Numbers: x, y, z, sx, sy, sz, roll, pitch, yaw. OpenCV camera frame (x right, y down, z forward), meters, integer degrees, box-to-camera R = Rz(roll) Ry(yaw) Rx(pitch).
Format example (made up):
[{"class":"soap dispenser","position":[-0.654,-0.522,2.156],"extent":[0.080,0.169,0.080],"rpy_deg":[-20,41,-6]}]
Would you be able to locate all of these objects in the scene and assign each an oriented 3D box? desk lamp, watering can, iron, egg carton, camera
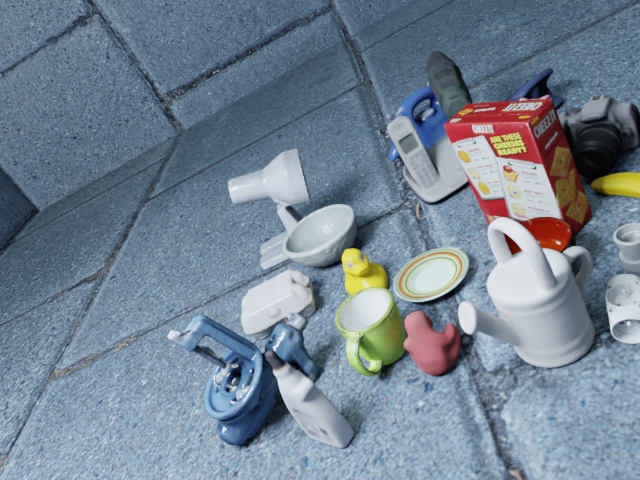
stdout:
[{"class":"desk lamp","position":[-0.091,-0.073,1.255],"extent":[0.203,0.214,0.118],"rpy_deg":[-28,27,9]},{"class":"watering can","position":[0.250,0.060,0.691],"extent":[0.173,0.194,0.100],"rpy_deg":[-44,29,-23]},{"class":"iron","position":[0.251,-0.298,1.353],"extent":[0.118,0.142,0.259],"rpy_deg":[4,44,50]},{"class":"egg carton","position":[-0.080,0.121,1.078],"extent":[0.150,0.069,0.107],"rpy_deg":[-28,27,8]},{"class":"camera","position":[0.454,-0.173,0.971],"extent":[0.142,0.101,0.137],"rpy_deg":[-5,38,42]}]

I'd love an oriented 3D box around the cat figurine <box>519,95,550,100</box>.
[{"class":"cat figurine","position":[0.390,-0.220,1.101],"extent":[0.127,0.118,0.067],"rpy_deg":[-22,29,19]}]

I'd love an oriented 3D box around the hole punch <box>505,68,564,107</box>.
[{"class":"hole punch","position":[0.441,-0.306,1.221],"extent":[0.109,0.091,0.100],"rpy_deg":[-40,28,-15]}]

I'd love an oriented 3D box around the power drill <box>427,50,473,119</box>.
[{"class":"power drill","position":[0.288,-0.277,1.204],"extent":[0.075,0.209,0.229],"rpy_deg":[-24,28,15]}]

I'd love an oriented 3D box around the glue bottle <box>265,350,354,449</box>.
[{"class":"glue bottle","position":[-0.023,0.206,0.758],"extent":[0.077,0.173,0.037],"rpy_deg":[0,41,47]}]

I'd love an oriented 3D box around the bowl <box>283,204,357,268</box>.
[{"class":"bowl","position":[0.011,0.004,1.173],"extent":[0.167,0.075,0.167],"rpy_deg":[-25,28,14]}]

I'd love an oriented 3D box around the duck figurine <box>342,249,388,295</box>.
[{"class":"duck figurine","position":[0.068,0.051,1.021],"extent":[0.077,0.086,0.104],"rpy_deg":[-35,27,-5]}]

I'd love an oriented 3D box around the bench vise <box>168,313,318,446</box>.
[{"class":"bench vise","position":[-0.120,0.172,0.866],"extent":[0.121,0.220,0.208],"rpy_deg":[-5,38,42]}]

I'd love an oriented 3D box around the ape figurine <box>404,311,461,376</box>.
[{"class":"ape figurine","position":[0.147,0.135,0.788],"extent":[0.077,0.092,0.076],"rpy_deg":[-13,33,34]}]

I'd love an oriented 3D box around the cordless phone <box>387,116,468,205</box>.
[{"class":"cordless phone","position":[0.222,-0.178,1.133],"extent":[0.147,0.185,0.094],"rpy_deg":[-34,27,-4]}]
